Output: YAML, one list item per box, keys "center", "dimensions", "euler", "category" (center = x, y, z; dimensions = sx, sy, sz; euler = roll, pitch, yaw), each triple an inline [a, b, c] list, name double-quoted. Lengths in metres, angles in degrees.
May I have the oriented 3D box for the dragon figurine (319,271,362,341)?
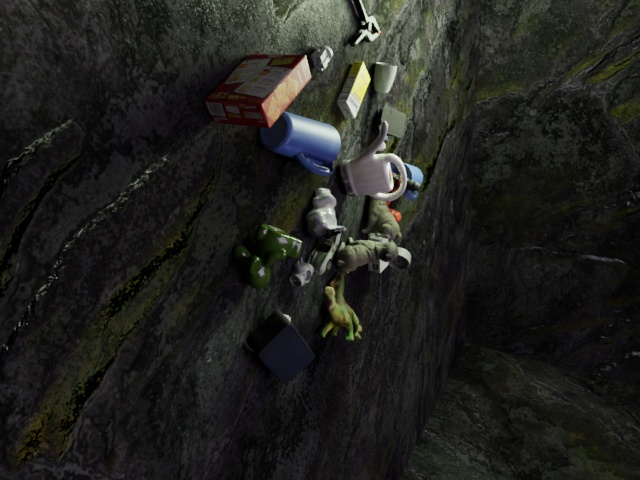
- center: [0.088, 0.236, 1.876]
  dimensions: [0.409, 0.122, 0.244]
  euler: [13, 78, -71]
  category: "dragon figurine"

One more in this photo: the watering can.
- center: [0.172, -0.254, 1.760]
  dimensions: [0.340, 0.224, 0.106]
  euler: [66, 23, -44]
  category: "watering can"

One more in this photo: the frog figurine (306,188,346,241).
- center: [0.005, -0.083, 1.647]
  dimensions: [0.138, 0.121, 0.161]
  euler: [-15, 75, -51]
  category: "frog figurine"
